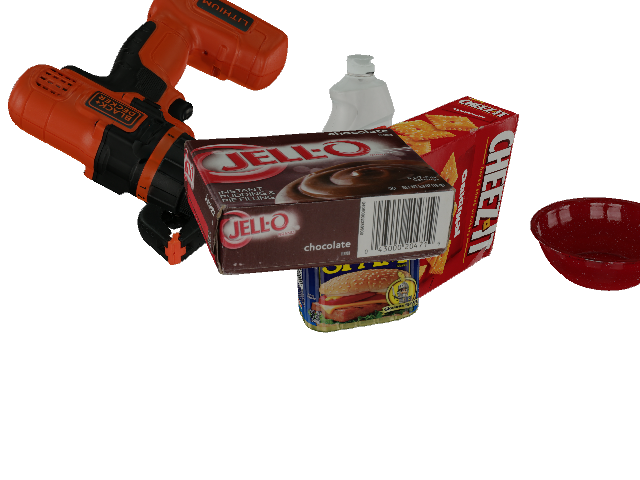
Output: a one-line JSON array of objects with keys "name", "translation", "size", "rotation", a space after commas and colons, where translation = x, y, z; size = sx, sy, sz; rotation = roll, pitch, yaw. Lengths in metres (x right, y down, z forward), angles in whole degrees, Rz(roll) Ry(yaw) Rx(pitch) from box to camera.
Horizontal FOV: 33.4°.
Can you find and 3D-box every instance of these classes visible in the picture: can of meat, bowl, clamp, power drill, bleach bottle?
[{"name": "can of meat", "translation": [0.030, 0.021, 0.854], "size": [0.102, 0.084, 0.057], "rotation": [-8, 30, -11]}, {"name": "bowl", "translation": [0.308, 0.009, 1.161], "size": [0.162, 0.055, 0.162], "rotation": [-2, 27, 1]}, {"name": "clamp", "translation": [-0.138, -0.036, 1.109], "size": [0.120, 0.039, 0.171], "rotation": [-11, 38, -8]}, {"name": "power drill", "translation": [-0.090, -0.096, 0.731], "size": [0.184, 0.057, 0.187], "rotation": [29, 42, 1]}, {"name": "bleach bottle", "translation": [0.032, -0.083, 1.213], "size": [0.102, 0.251, 0.068], "rotation": [-7, 21, -25]}]

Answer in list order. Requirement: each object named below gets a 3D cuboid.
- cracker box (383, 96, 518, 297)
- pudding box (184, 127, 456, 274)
[{"name": "cracker box", "translation": [0.103, -0.035, 1.027], "size": [0.072, 0.164, 0.213], "rotation": [24, 30, 30]}, {"name": "pudding box", "translation": [-0.004, -0.022, 0.514], "size": [0.113, 0.039, 0.090], "rotation": [-3, 26, -16]}]
